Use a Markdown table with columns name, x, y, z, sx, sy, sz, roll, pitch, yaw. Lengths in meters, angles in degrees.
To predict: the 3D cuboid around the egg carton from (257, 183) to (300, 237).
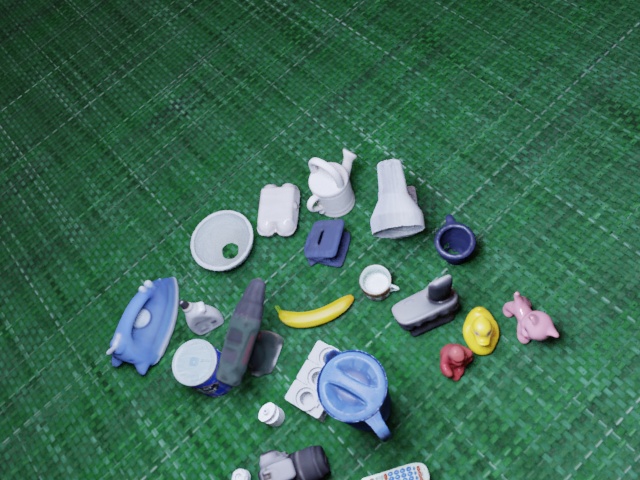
| name | x | y | z | sx | sy | sz | roll | pitch | yaw |
| --- | --- | --- | --- | --- | --- | --- | --- | --- | --- |
| egg carton | -0.106 | -0.077 | 1.482 | 0.107 | 0.069 | 0.150 | -3 | 64 | 11 |

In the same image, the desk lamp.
| name | x | y | z | sx | sy | sz | roll | pitch | yaw |
| --- | --- | --- | --- | --- | --- | --- | --- | --- | --- |
| desk lamp | 0.176 | -0.079 | 1.339 | 0.117 | 0.214 | 0.203 | -9 | 63 | 9 |

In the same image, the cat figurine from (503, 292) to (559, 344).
| name | x | y | z | sx | sy | sz | roll | pitch | yaw |
| --- | --- | --- | --- | --- | --- | --- | --- | --- | --- |
| cat figurine | 0.447 | 0.167 | 1.216 | 0.067 | 0.118 | 0.127 | -25 | 62 | 0 |

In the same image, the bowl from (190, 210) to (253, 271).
| name | x | y | z | sx | sy | sz | roll | pitch | yaw |
| --- | --- | --- | --- | --- | --- | --- | --- | --- | --- |
| bowl | -0.241 | 0.012 | 1.466 | 0.167 | 0.075 | 0.167 | -5 | 64 | 10 |

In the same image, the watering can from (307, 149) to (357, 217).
| name | x | y | z | sx | sy | sz | roll | pitch | yaw |
| --- | --- | --- | --- | --- | --- | --- | --- | --- | --- |
| watering can | 0.026 | -0.149 | 1.417 | 0.100 | 0.194 | 0.173 | 11 | 68 | 18 |

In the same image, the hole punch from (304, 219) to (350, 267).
| name | x | y | z | sx | sy | sz | roll | pitch | yaw |
| --- | --- | --- | --- | --- | --- | --- | --- | --- | --- |
| hole punch | 0.013 | 0.005 | 1.404 | 0.101 | 0.091 | 0.109 | 9 | 67 | 17 |

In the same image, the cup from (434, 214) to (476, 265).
| name | x | y | z | sx | sy | sz | roll | pitch | yaw |
| --- | --- | --- | --- | --- | --- | --- | --- | --- | --- |
| cup | 0.311 | 0.008 | 1.335 | 0.091 | 0.095 | 0.117 | -12 | 63 | 7 |

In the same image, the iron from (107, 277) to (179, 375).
| name | x | y | z | sx | sy | sz | roll | pitch | yaw |
| --- | --- | --- | --- | --- | --- | --- | --- | --- | --- |
| iron | -0.431 | 0.185 | 1.389 | 0.118 | 0.142 | 0.258 | 11 | 68 | 17 |

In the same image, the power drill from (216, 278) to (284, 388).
| name | x | y | z | sx | sy | sz | roll | pitch | yaw |
| --- | --- | --- | --- | --- | --- | --- | --- | --- | --- |
| power drill | -0.151 | 0.220 | 1.272 | 0.075 | 0.209 | 0.230 | 13 | 68 | 18 |

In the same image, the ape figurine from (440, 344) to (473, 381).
| name | x | y | z | sx | sy | sz | roll | pitch | yaw |
| --- | --- | --- | --- | --- | --- | --- | --- | --- | --- |
| ape figurine | 0.290 | 0.252 | 1.224 | 0.078 | 0.092 | 0.076 | -22 | 62 | 2 |

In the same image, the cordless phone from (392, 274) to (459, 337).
| name | x | y | z | sx | sy | sz | roll | pitch | yaw |
| --- | --- | --- | --- | --- | --- | --- | --- | --- | --- |
| cordless phone | 0.227 | 0.128 | 1.245 | 0.147 | 0.185 | 0.094 | -28 | 62 | -1 |

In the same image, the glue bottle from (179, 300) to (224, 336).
| name | x | y | z | sx | sy | sz | roll | pitch | yaw |
| --- | --- | --- | --- | --- | --- | --- | --- | --- | --- |
| glue bottle | -0.289 | 0.173 | 1.345 | 0.078 | 0.173 | 0.037 | -27 | 62 | -1 |

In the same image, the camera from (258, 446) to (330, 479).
| name | x | y | z | sx | sy | sz | roll | pitch | yaw |
| --- | --- | --- | --- | --- | --- | --- | --- | --- | --- |
| camera | -0.048 | 0.492 | 1.180 | 0.137 | 0.101 | 0.143 | -23 | 62 | 1 |

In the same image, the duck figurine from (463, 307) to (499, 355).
| name | x | y | z | sx | sy | sz | roll | pitch | yaw |
| --- | --- | --- | --- | --- | --- | --- | --- | --- | --- |
| duck figurine | 0.350 | 0.191 | 1.244 | 0.077 | 0.086 | 0.104 | -3 | 64 | 11 |
